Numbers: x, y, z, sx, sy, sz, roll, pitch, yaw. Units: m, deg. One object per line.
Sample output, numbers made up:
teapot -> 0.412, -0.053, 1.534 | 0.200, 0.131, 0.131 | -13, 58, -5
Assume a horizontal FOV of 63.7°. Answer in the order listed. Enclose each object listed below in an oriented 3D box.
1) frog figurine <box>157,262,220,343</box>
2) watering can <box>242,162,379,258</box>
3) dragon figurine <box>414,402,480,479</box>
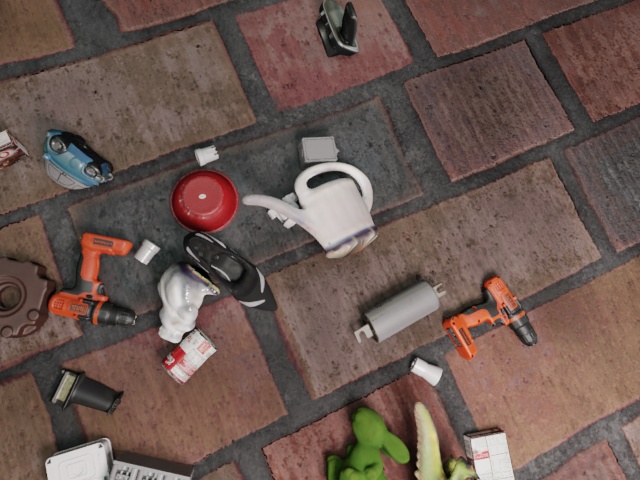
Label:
frog figurine -> -0.306, 0.131, 1.105 | 0.139, 0.120, 0.160 | 36, 83, 34
watering can -> 0.004, -0.059, 1.166 | 0.351, 0.102, 0.225 | -23, 82, -37
dragon figurine -> 0.212, 0.545, 1.053 | 0.244, 0.122, 0.407 | -35, 102, -11
